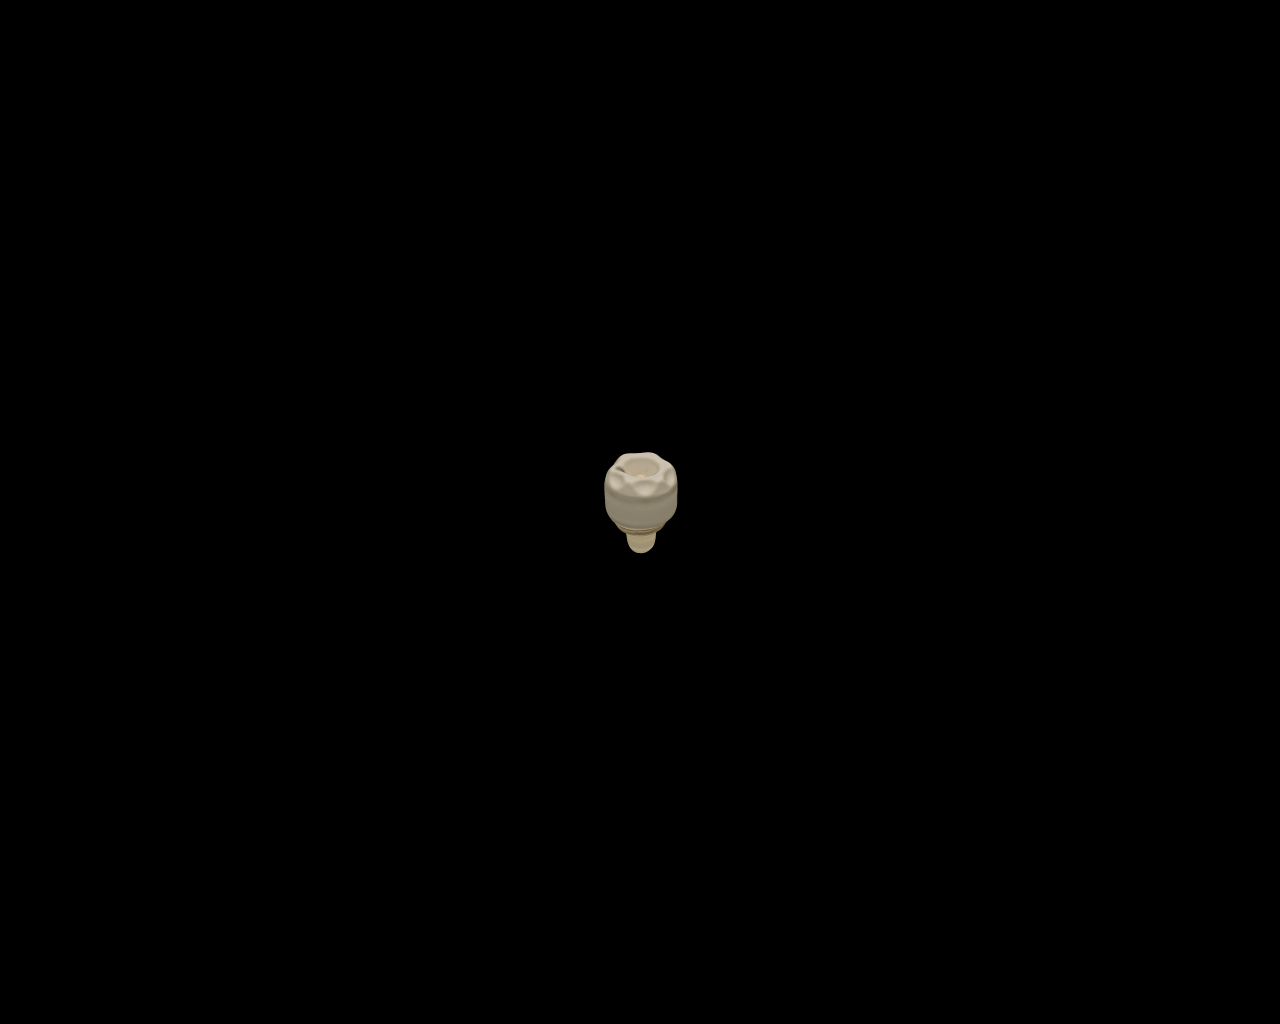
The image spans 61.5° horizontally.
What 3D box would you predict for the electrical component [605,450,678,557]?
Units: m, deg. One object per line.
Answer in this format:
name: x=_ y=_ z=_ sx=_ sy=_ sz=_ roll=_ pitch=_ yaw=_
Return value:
electrical component: x=0.001 y=-0.003 z=0.650 sx=0.043 sy=0.062 sz=0.043 roll=0 pitch=34 yaw=0
